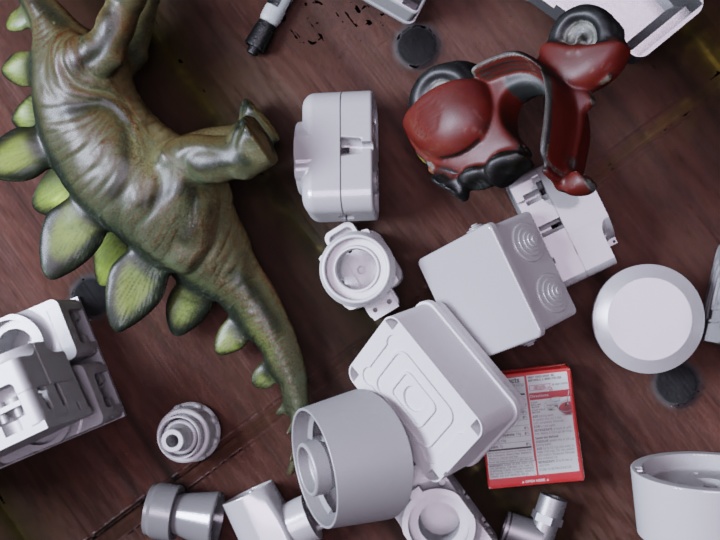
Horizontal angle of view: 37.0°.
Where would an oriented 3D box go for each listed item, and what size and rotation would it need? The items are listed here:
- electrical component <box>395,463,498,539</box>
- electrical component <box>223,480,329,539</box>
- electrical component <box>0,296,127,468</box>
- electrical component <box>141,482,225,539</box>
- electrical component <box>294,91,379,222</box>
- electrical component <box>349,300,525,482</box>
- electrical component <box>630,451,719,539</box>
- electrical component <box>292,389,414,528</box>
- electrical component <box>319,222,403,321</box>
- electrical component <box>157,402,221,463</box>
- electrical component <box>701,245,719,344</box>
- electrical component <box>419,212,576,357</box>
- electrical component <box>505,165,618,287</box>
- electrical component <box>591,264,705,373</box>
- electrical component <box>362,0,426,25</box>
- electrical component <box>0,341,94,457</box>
[{"bbox_3d":[0.061,0.188,0.817,0.050,0.056,0.089,-37,85,4],"label":"electrical component"},{"bbox_3d":[-0.055,0.200,0.835,0.079,0.044,0.077,-26,86,5],"label":"electrical component"},{"bbox_3d":[-0.298,0.105,0.856,0.186,0.060,0.105,-23,86,5],"label":"electrical component"},{"bbox_3d":[-0.138,0.192,0.844,0.055,0.045,0.045,8,89,7],"label":"electrical component"},{"bbox_3d":[-0.017,-0.087,0.828,0.059,0.053,0.095,-2,78,6],"label":"electrical component"},{"bbox_3d":[0.057,0.087,0.794,0.113,0.057,0.078,51,130,20],"label":"electrical component"},{"bbox_3d":[0.250,0.173,0.774,0.108,0.108,0.060,0,95,6],"label":"electrical component"},{"bbox_3d":[-0.010,0.141,0.796,0.064,0.099,0.099,-10,87,-22],"label":"electrical component"},{"bbox_3d":[0.000,0.000,0.828,0.058,0.057,0.078,-31,86,4],"label":"electrical component"},{"bbox_3d":[-0.138,0.129,0.837,0.048,0.062,0.048,0,89,6],"label":"electrical component"},{"bbox_3d":[0.286,0.021,0.769,0.057,0.113,0.078,13,90,9],"label":"electrical component"},{"bbox_3d":[0.103,0.012,0.800,0.048,0.100,0.099,-22,86,-38],"label":"electrical component"},{"bbox_3d":[0.155,-0.037,0.816,0.056,0.050,0.089,-26,87,5],"label":"electrical component"},{"bbox_3d":[0.214,0.036,0.807,0.080,0.051,0.080,0,88,6],"label":"electrical component"},{"bbox_3d":[0.020,-0.263,0.823,0.109,0.056,0.108,28,92,-6],"label":"electrical component"},{"bbox_3d":[-0.286,0.111,0.777,0.150,0.089,0.061,-25,86,5],"label":"electrical component"}]
